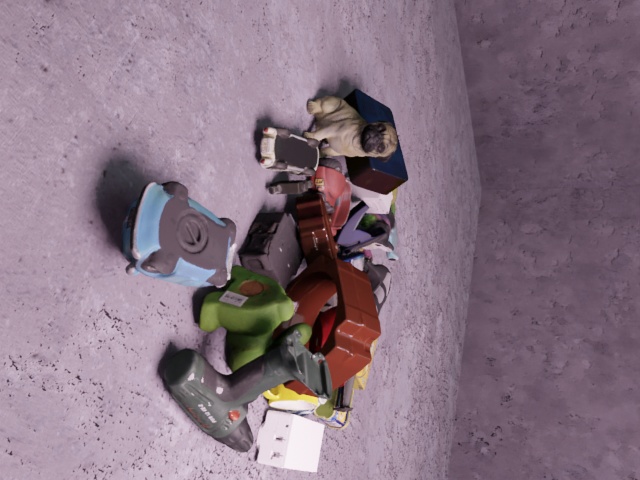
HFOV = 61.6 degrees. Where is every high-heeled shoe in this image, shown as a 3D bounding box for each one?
[{"bbox_3d":[0.110,0.159,1.214,0.145,0.086,0.249,53,46,-52],"label":"high-heeled shoe"}]

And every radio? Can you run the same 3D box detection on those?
[{"bbox_3d":[0.119,-0.221,1.228,0.131,0.073,0.229,15,55,-39],"label":"radio"}]

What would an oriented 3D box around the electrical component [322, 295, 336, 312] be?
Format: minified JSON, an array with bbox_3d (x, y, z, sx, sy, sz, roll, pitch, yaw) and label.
[{"bbox_3d":[0.022,0.142,1.190,0.102,0.045,0.078,-14,95,-66],"label":"electrical component"}]

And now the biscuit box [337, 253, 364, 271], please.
[{"bbox_3d":[0.039,0.068,1.204,0.202,0.063,0.059,-13,103,-65],"label":"biscuit box"}]

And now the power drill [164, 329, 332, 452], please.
[{"bbox_3d":[-0.090,0.214,0.760,0.231,0.207,0.086,55,23,-37],"label":"power drill"}]

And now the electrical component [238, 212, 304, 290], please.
[{"bbox_3d":[-0.080,0.017,0.944,0.114,0.058,0.134,69,32,-43],"label":"electrical component"}]

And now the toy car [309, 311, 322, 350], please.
[{"bbox_3d":[0.008,0.221,1.149,0.202,0.053,0.089,51,53,-51],"label":"toy car"}]

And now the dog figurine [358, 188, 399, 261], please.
[{"bbox_3d":[0.146,-0.063,1.397,0.191,0.109,0.219,43,48,-55],"label":"dog figurine"}]

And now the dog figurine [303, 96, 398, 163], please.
[{"bbox_3d":[0.077,-0.240,1.125,0.121,0.191,0.172,38,55,-61],"label":"dog figurine"}]

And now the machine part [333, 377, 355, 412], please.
[{"bbox_3d":[0.058,0.300,1.158,0.084,0.039,0.139,51,43,-54],"label":"machine part"}]

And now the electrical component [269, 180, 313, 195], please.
[{"bbox_3d":[-0.054,-0.097,0.988,0.094,0.063,0.021,-27,115,-62],"label":"electrical component"}]

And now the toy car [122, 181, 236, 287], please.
[{"bbox_3d":[-0.181,0.001,0.655,0.161,0.103,0.109,30,60,-52],"label":"toy car"}]

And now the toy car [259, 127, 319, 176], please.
[{"bbox_3d":[-0.056,-0.161,0.995,0.201,0.056,0.073,-2,98,-65],"label":"toy car"}]

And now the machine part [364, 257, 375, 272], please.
[{"bbox_3d":[0.092,0.135,1.305,0.079,0.079,0.243,66,33,-43],"label":"machine part"}]

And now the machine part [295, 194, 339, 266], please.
[{"bbox_3d":[-0.002,-0.003,1.044,0.179,0.056,0.179,-13,91,-84],"label":"machine part"}]

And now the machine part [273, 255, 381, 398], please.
[{"bbox_3d":[0.003,0.146,0.911,0.087,0.201,0.201,26,35,-30],"label":"machine part"}]

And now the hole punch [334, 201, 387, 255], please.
[{"bbox_3d":[0.080,-0.028,1.218,0.092,0.116,0.142,63,4,-11],"label":"hole punch"}]

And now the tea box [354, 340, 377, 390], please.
[{"bbox_3d":[0.087,0.265,1.309,0.098,0.068,0.170,68,34,-40],"label":"tea box"}]

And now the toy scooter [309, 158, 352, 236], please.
[{"bbox_3d":[0.023,-0.086,1.154,0.183,0.075,0.135,44,54,-63],"label":"toy scooter"}]

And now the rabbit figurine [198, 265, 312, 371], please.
[{"bbox_3d":[-0.094,0.142,0.833,0.121,0.159,0.170,-69,166,-56],"label":"rabbit figurine"}]
